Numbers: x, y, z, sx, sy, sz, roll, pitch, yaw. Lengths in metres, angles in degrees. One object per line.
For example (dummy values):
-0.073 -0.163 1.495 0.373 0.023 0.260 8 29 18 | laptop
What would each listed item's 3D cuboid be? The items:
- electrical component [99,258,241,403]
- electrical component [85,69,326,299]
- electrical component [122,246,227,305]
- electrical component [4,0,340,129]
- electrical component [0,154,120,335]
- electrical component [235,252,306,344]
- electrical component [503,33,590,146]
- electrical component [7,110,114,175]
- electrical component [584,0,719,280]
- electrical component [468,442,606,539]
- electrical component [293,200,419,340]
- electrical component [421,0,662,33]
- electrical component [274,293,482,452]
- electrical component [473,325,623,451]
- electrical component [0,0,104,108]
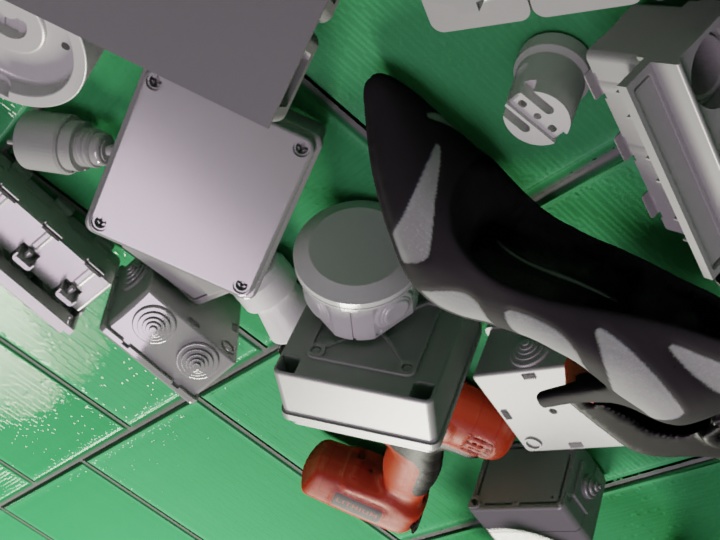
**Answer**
-0.131 0.033 0.769 0.048 0.099 0.100 -39 114 17 | electrical component
-0.090 -0.055 0.635 0.109 0.056 0.108 24 106 -4 | electrical component
-0.114 -0.028 0.717 0.062 0.061 0.096 -20 124 42 | electrical component
-0.102 -0.157 0.517 0.186 0.060 0.105 26 99 -2 | electrical component
-0.240 -0.021 0.785 0.063 0.078 0.121 -37 115 18 | electrical component
-0.059 0.018 0.755 0.045 0.045 0.055 -11 129 37 | electrical component
0.095 -0.091 0.545 0.040 0.046 0.040 15 141 12 | electrical component
-0.192 -0.083 0.712 0.078 0.040 0.040 9 139 19 | electrical component
0.162 -0.067 0.517 0.063 0.078 0.121 24 154 53 | electrical component
0.142 0.170 0.811 0.096 0.061 0.061 -11 130 37 | electrical component
0.000 0.000 0.675 0.080 0.080 0.051 14 146 14 | electrical component
0.091 -0.160 0.455 0.150 0.061 0.089 -2 135 30 | electrical component
0.014 0.054 0.707 0.109 0.108 0.056 9 137 19 | electrical component
0.135 0.077 0.720 0.100 0.048 0.099 -11 129 38 | electrical component
-0.190 -0.154 0.612 0.108 0.060 0.108 15 141 12 | electrical component
